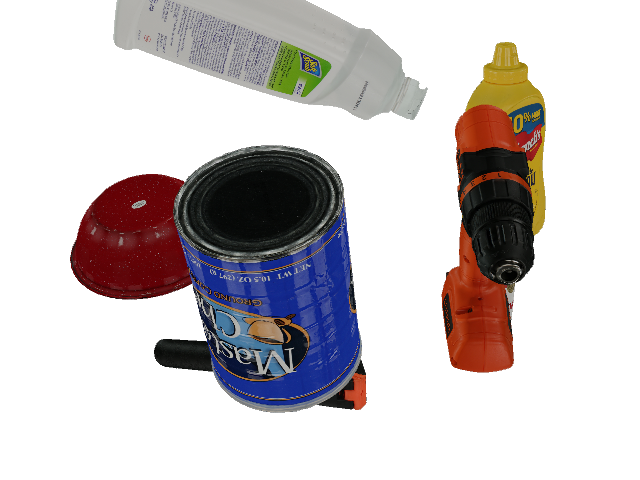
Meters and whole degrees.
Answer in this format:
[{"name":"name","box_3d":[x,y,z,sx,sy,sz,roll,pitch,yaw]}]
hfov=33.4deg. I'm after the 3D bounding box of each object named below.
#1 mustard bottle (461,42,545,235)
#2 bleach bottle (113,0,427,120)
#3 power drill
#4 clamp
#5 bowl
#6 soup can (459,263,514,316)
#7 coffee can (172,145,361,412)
[{"name":"mustard bottle","box_3d":[0.176,-0.093,1.019,0.096,0.192,0.058,-21,27,-36]},{"name":"bleach bottle","box_3d":[-0.037,-0.154,0.857,0.251,0.068,0.103,23,-31,-2]},{"name":"power drill","box_3d":[0.131,0.014,0.832,0.057,0.188,0.184,2,41,2]},{"name":"clamp","box_3d":[-0.025,0.102,0.960,0.210,0.036,0.164,13,23,43]},{"name":"bowl","box_3d":[-0.171,-0.016,1.037,0.162,0.055,0.162,-6,40,5]},{"name":"soup can","box_3d":[0.198,0.046,1.268,0.068,0.102,0.068,3,15,-1]},{"name":"coffee can","box_3d":[-0.030,0.026,0.676,0.103,0.140,0.103,-4,43,4]}]
